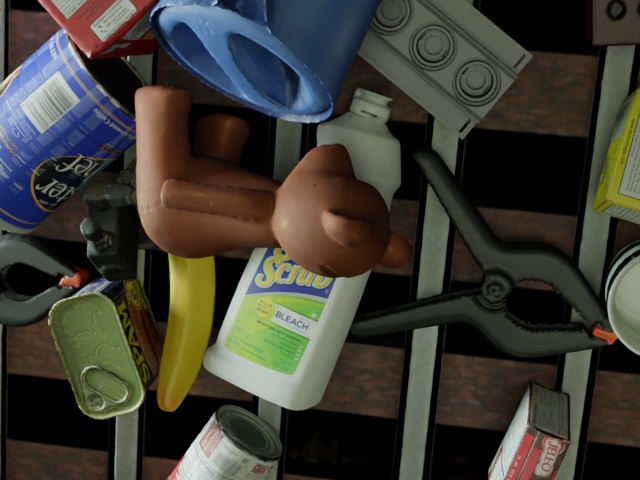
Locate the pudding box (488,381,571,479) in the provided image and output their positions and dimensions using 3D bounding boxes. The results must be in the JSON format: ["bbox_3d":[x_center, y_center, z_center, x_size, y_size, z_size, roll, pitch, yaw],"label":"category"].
[{"bbox_3d":[0.162,0.170,0.831,0.039,0.113,0.090,23,105,6],"label":"pudding box"}]

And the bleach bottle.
[{"bbox_3d":[-0.006,0.001,0.840,0.103,0.068,0.251,23,100,20],"label":"bleach bottle"}]

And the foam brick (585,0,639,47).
[{"bbox_3d":[0.234,-0.169,0.776,0.078,0.051,0.053,-2,103,7],"label":"foam brick"}]

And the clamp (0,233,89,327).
[{"bbox_3d":[-0.283,0.044,0.899,0.171,0.039,0.120,8,104,5],"label":"clamp"}]

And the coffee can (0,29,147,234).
[{"bbox_3d":[-0.209,-0.086,0.827,0.140,0.102,0.103,-38,96,13],"label":"coffee can"}]

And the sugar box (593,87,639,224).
[{"bbox_3d":[0.301,-0.042,0.787,0.176,0.048,0.093,18,81,1],"label":"sugar box"}]

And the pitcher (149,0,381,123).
[{"bbox_3d":[-0.003,-0.208,0.730,0.144,0.149,0.242,38,71,-37],"label":"pitcher"}]

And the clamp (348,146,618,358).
[{"bbox_3d":[0.136,0.026,0.841,0.210,0.036,0.165,16,105,7],"label":"clamp"}]

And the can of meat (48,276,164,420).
[{"bbox_3d":[-0.169,0.082,0.870,0.057,0.084,0.102,-16,100,10],"label":"can of meat"}]

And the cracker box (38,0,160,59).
[{"bbox_3d":[-0.190,-0.229,0.761,0.072,0.164,0.213,-41,95,12],"label":"cracker box"}]

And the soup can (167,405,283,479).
[{"bbox_3d":[-0.086,0.198,0.894,0.068,0.068,0.102,35,104,-1],"label":"soup can"}]

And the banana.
[{"bbox_3d":[-0.113,0.038,0.863,0.037,0.069,0.198,10,109,42],"label":"banana"}]
